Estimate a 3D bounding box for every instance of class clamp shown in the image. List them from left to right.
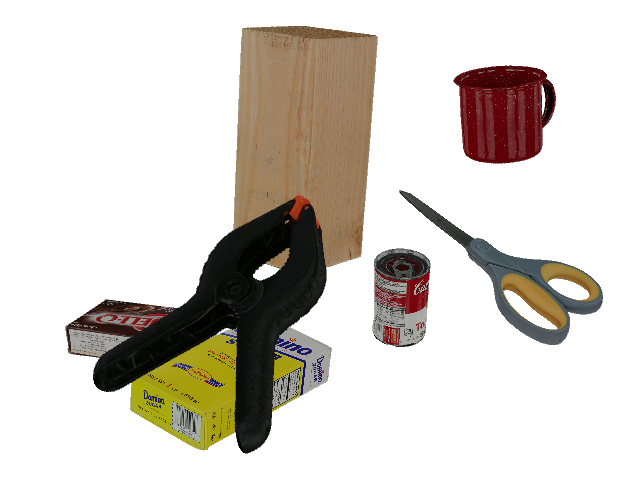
[{"bbox_3d":[-0.042,0.047,0.637,0.120,0.171,0.039,29,-24,28],"label":"clamp"}]

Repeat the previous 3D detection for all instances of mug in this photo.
[{"bbox_3d":[0.195,-0.132,1.100,0.117,0.081,0.093,-19,25,-29],"label":"mug"}]

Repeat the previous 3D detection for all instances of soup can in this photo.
[{"bbox_3d":[0.097,0.071,1.303,0.068,0.102,0.068,0,30,0],"label":"soup can"}]

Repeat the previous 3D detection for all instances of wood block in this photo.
[{"bbox_3d":[-0.016,-0.086,0.967,0.090,0.206,0.090,16,20,36],"label":"wood block"}]

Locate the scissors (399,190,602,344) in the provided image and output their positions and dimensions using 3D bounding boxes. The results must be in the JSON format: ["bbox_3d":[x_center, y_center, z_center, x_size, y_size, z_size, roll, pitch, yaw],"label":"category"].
[{"bbox_3d":[0.151,0.010,0.871,0.096,0.016,0.202,-11,42,-22],"label":"scissors"}]

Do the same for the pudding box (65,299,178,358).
[{"bbox_3d":[-0.217,0.103,1.209,0.114,0.039,0.090,3,17,19],"label":"pudding box"}]

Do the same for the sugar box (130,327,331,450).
[{"bbox_3d":[-0.079,0.126,0.983,0.093,0.048,0.175,22,30,32],"label":"sugar box"}]
